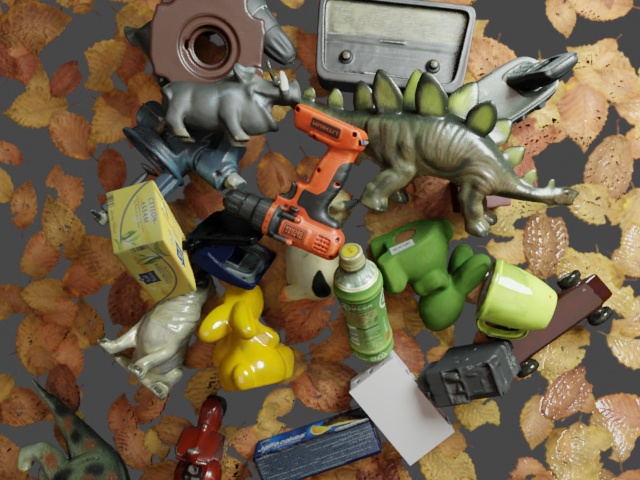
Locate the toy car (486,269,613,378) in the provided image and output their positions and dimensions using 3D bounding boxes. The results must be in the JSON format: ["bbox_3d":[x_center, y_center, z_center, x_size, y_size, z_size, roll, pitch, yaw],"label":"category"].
[{"bbox_3d":[0.357,0.129,0.841,0.202,0.053,0.089,-40,80,9],"label":"toy car"}]

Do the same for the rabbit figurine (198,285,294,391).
[{"bbox_3d":[-0.124,0.143,0.833,0.122,0.162,0.173,-8,76,16],"label":"rabbit figurine"}]

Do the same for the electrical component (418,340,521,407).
[{"bbox_3d":[0.221,0.200,0.811,0.134,0.115,0.058,-20,87,33],"label":"electrical component"}]

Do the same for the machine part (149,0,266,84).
[{"bbox_3d":[-0.160,-0.276,0.774,0.179,0.056,0.179,-3,107,-8],"label":"machine part"}]

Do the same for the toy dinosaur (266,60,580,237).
[{"bbox_3d":[0.129,-0.137,0.759,0.472,0.105,0.198,16,111,10],"label":"toy dinosaur"}]

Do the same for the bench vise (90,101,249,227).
[{"bbox_3d":[-0.232,-0.098,0.814,0.224,0.129,0.240,41,78,7],"label":"bench vise"}]

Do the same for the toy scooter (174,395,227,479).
[{"bbox_3d":[-0.191,0.346,0.845,0.075,0.135,0.183,12,96,1],"label":"toy scooter"}]

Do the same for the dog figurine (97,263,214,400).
[{"bbox_3d":[-0.231,0.145,0.865,0.121,0.172,0.190,35,63,16],"label":"dog figurine"}]

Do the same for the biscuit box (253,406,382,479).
[{"bbox_3d":[-0.005,0.335,0.871,0.203,0.059,0.062,-19,94,4],"label":"biscuit box"}]

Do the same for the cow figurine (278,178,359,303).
[{"bbox_3d":[-0.002,-0.003,0.836,0.127,0.085,0.194,-2,92,8],"label":"cow figurine"}]

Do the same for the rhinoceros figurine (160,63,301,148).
[{"bbox_3d":[-0.121,-0.185,0.740,0.190,0.073,0.112,-4,89,-3],"label":"rhinoceros figurine"}]

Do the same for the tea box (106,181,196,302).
[{"bbox_3d":[-0.232,0.007,0.751,0.068,0.169,0.098,-16,64,-7],"label":"tea box"}]

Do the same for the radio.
[{"bbox_3d":[0.107,-0.288,0.814,0.230,0.073,0.131,7,94,4],"label":"radio"}]

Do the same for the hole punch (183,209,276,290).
[{"bbox_3d":[-0.131,0.011,0.826,0.116,0.142,0.092,6,121,16],"label":"hole punch"}]

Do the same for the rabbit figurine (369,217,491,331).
[{"bbox_3d":[0.175,0.055,0.833,0.159,0.121,0.170,-29,110,-2],"label":"rabbit figurine"}]

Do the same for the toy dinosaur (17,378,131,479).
[{"bbox_3d":[-0.371,0.421,0.875,0.192,0.131,0.404,-6,89,-9],"label":"toy dinosaur"}]

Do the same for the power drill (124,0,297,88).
[{"bbox_3d":[-0.177,-0.317,0.825,0.207,0.086,0.232,-35,100,9],"label":"power drill"}]

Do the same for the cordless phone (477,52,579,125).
[{"bbox_3d":[0.275,-0.203,0.757,0.147,0.184,0.088,-32,96,4],"label":"cordless phone"}]
